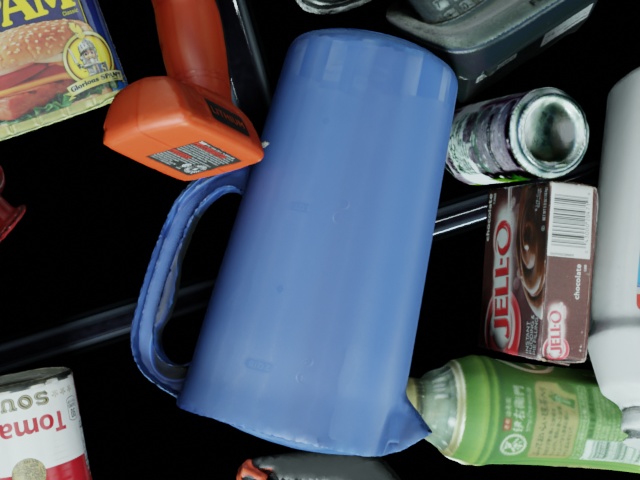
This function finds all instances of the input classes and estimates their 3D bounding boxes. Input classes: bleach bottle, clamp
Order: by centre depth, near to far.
[{"bbox_3d":[0.048,0.184,0.671,0.210,0.036,0.164,34,67,2],"label":"clamp"},{"bbox_3d":[0.227,0.013,0.692,0.102,0.068,0.250,17,67,-13],"label":"bleach bottle"}]

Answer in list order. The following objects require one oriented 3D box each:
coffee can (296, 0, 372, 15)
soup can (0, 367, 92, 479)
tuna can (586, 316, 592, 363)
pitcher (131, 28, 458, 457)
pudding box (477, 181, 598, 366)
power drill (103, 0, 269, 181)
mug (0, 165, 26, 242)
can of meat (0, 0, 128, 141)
[{"bbox_3d":[-0.005,-0.219,0.624,0.102,0.103,0.140,-27,73,-14],"label":"coffee can"},{"bbox_3d":[-0.169,0.130,0.621,0.068,0.069,0.102,-10,92,-15],"label":"soup can"},{"bbox_3d":[0.192,0.042,0.737,0.086,0.034,0.086,0,90,-15],"label":"tuna can"},{"bbox_3d":[-0.004,0.001,0.643,0.149,0.145,0.243,18,81,-34],"label":"pitcher"},{"bbox_3d":[0.140,0.021,0.694,0.039,0.090,0.113,7,87,-17],"label":"pudding box"},{"bbox_3d":[-0.088,-0.136,0.576,0.057,0.184,0.187,-12,76,21],"label":"power drill"},{"bbox_3d":[-0.221,-0.022,0.597,0.081,0.093,0.117,48,40,-17],"label":"mug"},{"bbox_3d":[-0.163,-0.102,0.581,0.102,0.058,0.084,-22,101,-19],"label":"can of meat"}]
